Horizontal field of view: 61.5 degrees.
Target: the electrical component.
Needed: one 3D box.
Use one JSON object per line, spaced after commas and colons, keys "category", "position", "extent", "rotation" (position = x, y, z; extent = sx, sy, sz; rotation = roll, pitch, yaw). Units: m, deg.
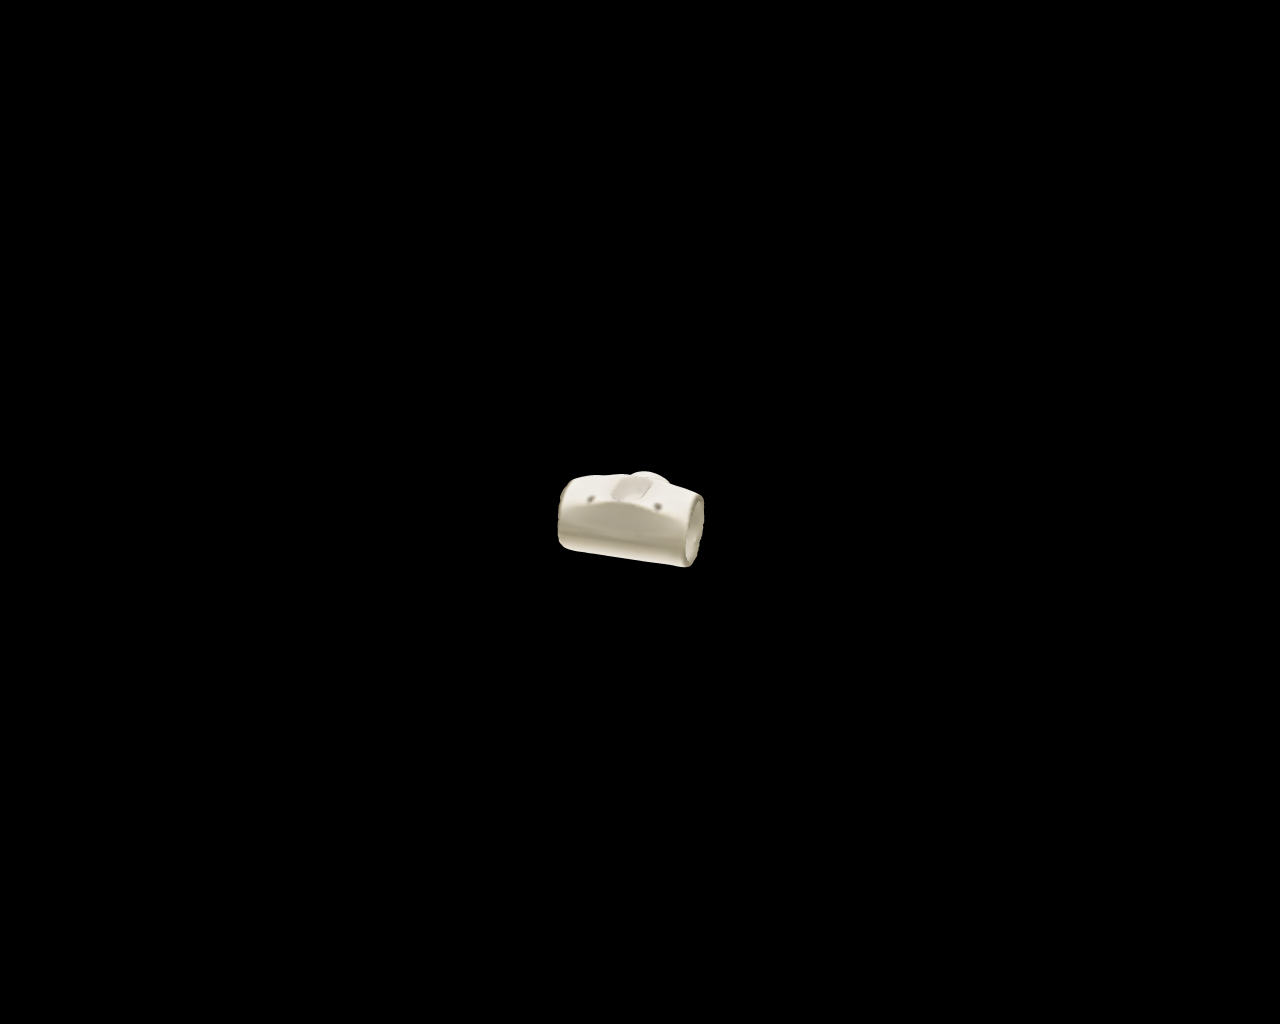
{"category": "electrical component", "position": [0.001, -0.003, 0.650], "extent": [0.077, 0.043, 0.079], "rotation": [8, 28, 16]}
